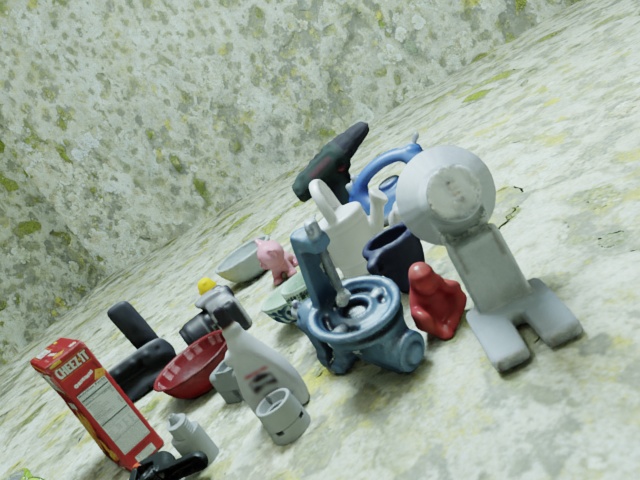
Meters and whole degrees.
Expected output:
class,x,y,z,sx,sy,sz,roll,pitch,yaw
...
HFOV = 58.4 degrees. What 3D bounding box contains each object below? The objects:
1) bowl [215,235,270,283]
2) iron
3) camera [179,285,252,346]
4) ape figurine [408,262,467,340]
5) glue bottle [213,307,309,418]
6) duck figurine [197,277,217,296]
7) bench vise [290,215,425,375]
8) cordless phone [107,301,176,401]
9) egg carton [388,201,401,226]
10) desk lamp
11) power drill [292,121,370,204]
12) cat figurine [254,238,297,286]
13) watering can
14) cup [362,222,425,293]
class,x,y,z,sx,sy,sz,roll,pitch,yaw
bowl,-0.186,0.061,1.497,0.167,0.075,0.167,-31,14,9
iron,0.144,-0.120,1.250,0.258,0.141,0.118,-28,15,18
camera,-0.230,0.163,1.200,0.137,0.101,0.143,-36,15,-13
ape figurine,0.140,0.070,0.723,0.078,0.092,0.076,-33,14,-2
glue bottle,-0.089,0.159,0.754,0.078,0.173,0.037,-32,14,3
duck figurine,-0.267,0.132,1.411,0.077,0.086,0.104,-37,15,-15
bench vise,0.006,0.079,0.721,0.206,0.220,0.122,-21,19,40
cordless phone,-0.397,0.225,1.180,0.148,0.185,0.094,-36,15,-11
egg carton,0.199,-0.059,1.074,0.150,0.069,0.107,-26,16,25
desk lamp,0.173,-0.001,0.639,0.118,0.214,0.203,-31,14,8
power drill,0.061,-0.134,1.339,0.229,0.208,0.075,-33,14,-2
cat figurine,-0.106,0.036,1.319,0.067,0.118,0.128,-30,14,10
watering can,0.047,-0.034,1.065,0.173,0.194,0.100,-34,14,-3
cup,0.118,0.040,0.866,0.091,0.095,0.118,-20,19,41
